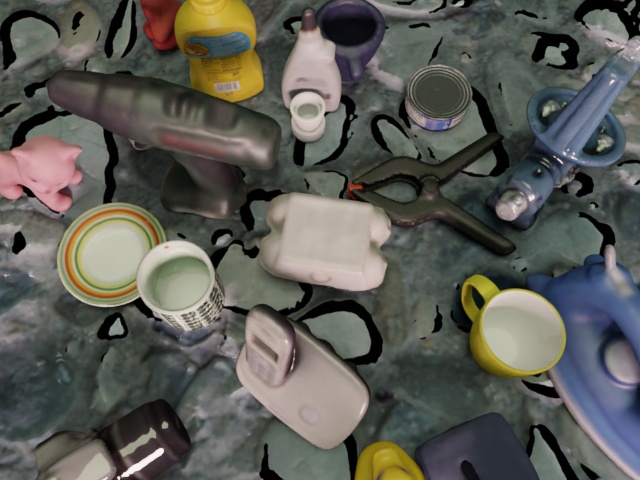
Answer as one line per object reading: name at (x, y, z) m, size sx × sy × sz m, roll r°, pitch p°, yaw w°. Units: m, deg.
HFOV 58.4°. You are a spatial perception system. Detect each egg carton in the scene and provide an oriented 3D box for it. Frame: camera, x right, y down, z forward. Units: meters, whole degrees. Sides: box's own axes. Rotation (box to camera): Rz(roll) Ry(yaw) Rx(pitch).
egg carton at (0.006, 0.002, 0.674) m, size 0.150 × 0.069 × 0.107 m, roll 8°, pitch 70°, yaw 2°

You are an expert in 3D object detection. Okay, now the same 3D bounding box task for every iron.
iron at (0.320, 0.130, 0.591) m, size 0.118 × 0.141 × 0.258 m, roll -18°, pitch 71°, yaw -7°

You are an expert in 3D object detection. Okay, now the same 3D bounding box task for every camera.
camera at (-0.196, 0.234, 0.569) m, size 0.137 × 0.101 × 0.143 m, roll -32°, pitch 73°, yaw -11°

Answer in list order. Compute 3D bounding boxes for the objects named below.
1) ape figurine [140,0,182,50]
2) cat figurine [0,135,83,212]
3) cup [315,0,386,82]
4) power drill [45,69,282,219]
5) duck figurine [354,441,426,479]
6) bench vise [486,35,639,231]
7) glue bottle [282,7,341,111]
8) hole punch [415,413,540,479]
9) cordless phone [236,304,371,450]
ape figurine at (-0.215, -0.306, 0.774) m, size 0.076 × 0.092 × 0.078 m, roll 2°, pitch 70°, yaw 0°
cat figurine at (-0.340, -0.090, 0.679) m, size 0.127 × 0.118 × 0.067 m, roll 12°, pitch 70°, yaw 4°
cup at (0.039, -0.242, 0.751) m, size 0.091 × 0.095 × 0.117 m, roll -8°, pitch 70°, yaw -3°
power drill at (-0.155, -0.101, 0.636) m, size 0.229 × 0.208 × 0.075 m, roll 8°, pitch 70°, yaw 3°
duck figurine at (0.075, 0.255, 0.572) m, size 0.077 × 0.086 × 0.104 m, roll -15°, pitch 70°, yaw -6°
bench vise at (0.283, -0.107, 0.636) m, size 0.121 × 0.220 × 0.207 m, roll 21°, pitch 71°, yaw 8°
glue bottle at (-0.011, -0.219, 0.700) m, size 0.078 × 0.173 × 0.037 m, roll 3°, pitch 70°, yaw 1°
hole punch at (0.158, 0.241, 0.575) m, size 0.101 × 0.091 × 0.108 m, roll -23°, pitch 71°, yaw -9°
cordless phone at (-0.018, 0.131, 0.564) m, size 0.147 × 0.185 × 0.094 m, roll 34°, pitch 73°, yaw 12°
